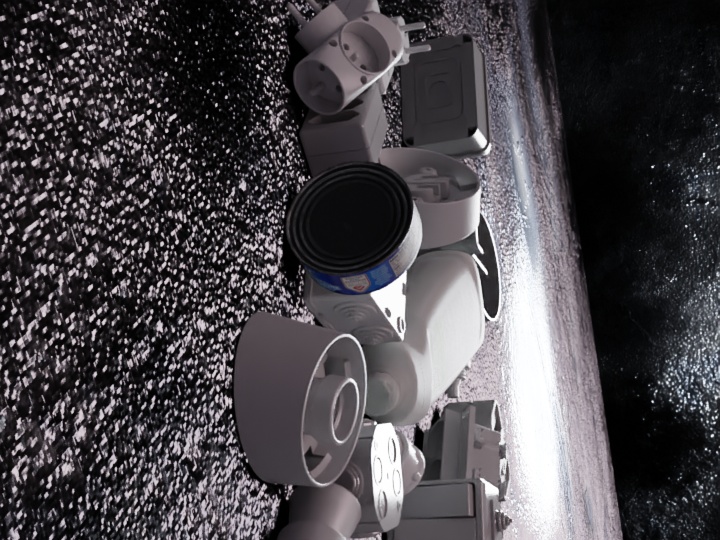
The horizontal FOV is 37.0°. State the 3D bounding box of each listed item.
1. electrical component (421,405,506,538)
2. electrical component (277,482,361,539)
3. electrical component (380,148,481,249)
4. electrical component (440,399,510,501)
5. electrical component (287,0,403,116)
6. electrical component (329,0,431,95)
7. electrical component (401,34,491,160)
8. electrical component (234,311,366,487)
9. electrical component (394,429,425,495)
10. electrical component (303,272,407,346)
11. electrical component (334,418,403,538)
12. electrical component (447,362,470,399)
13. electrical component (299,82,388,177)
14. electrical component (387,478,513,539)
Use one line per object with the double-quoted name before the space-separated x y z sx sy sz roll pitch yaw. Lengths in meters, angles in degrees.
"electrical component" 0.090 0.193 0.953 0.078 0.063 0.121 126 -20 -46
"electrical component" -0.026 0.159 0.633 0.055 0.045 0.045 -71 150 -54
"electrical component" 0.050 -0.060 0.880 0.099 0.099 0.064 -67 153 -58
"electrical component" 0.109 0.178 1.050 0.053 0.059 0.095 -59 140 -64
"electrical component" -0.019 -0.160 0.754 0.079 0.044 0.077 49 52 -7
"electrical component" 0.016 -0.175 0.833 0.047 0.077 0.065 -73 152 -53
"electrical component" 0.085 -0.167 1.063 0.057 0.078 0.113 35 51 -65
"electrical component" -0.037 0.077 0.634 0.099 0.064 0.099 7 90 -67
"electrical component" 0.016 0.134 0.786 0.062 0.048 0.048 58 30 -42
"electrical component" 0.000 0.000 0.770 0.099 0.048 0.099 55 34 -58
"electrical component" -0.006 0.135 0.698 0.080 0.051 0.080 -6 90 -73
"electrical component" 0.093 0.097 1.070 0.035 0.035 0.061 46 43 -64
"electrical component" -0.006 -0.086 0.782 0.065 0.047 0.076 -74 154 -52
"electrical component" 0.072 0.200 0.853 0.061 0.096 0.061 43 44 -62
